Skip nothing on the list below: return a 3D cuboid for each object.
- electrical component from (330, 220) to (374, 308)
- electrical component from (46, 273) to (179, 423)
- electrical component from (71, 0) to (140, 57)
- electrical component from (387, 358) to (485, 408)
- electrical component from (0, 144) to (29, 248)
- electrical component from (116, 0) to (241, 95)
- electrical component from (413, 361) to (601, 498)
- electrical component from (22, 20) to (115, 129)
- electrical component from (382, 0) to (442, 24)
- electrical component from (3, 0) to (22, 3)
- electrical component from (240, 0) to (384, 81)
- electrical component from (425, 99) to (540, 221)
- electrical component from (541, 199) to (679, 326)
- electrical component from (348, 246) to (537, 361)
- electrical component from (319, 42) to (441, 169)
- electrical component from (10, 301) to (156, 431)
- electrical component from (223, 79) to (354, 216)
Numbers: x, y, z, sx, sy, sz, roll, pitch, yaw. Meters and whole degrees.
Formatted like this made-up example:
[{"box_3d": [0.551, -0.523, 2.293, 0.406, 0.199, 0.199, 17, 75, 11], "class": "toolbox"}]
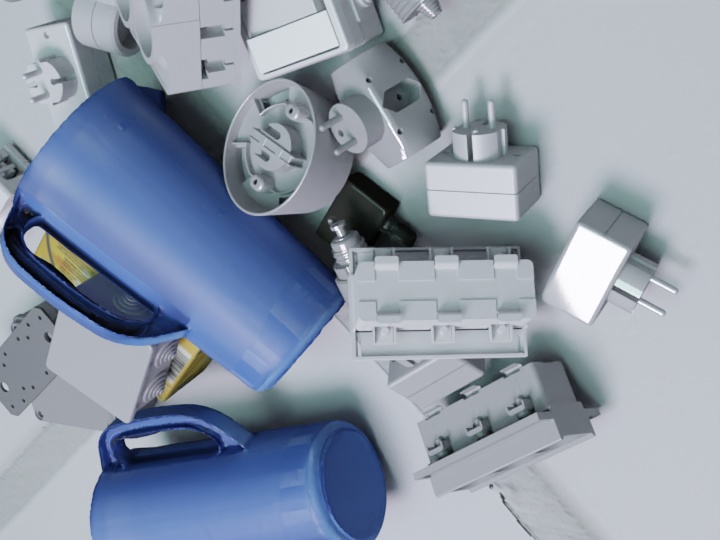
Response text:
[{"box_3d": [0.000, 0.000, 0.788, 0.040, 0.040, 0.078, -13, 112, 34], "class": "electrical component"}, {"box_3d": [-0.197, 0.059, 0.866, 0.100, 0.048, 0.099, 32, 125, 12], "class": "electrical component"}, {"box_3d": [-0.200, -0.235, 0.808, 0.074, 0.052, 0.138, 19, 121, 21], "class": "electrical component"}, {"box_3d": [0.043, 0.055, 0.794, 0.077, 0.047, 0.066, 33, 132, -26], "class": "electrical component"}, {"box_3d": [-0.327, -0.059, 0.968, 0.055, 0.050, 0.089, 46, 127, 3], "class": "electrical component"}, {"box_3d": [-0.126, -0.224, 0.714, 0.105, 0.060, 0.186, -124, 29, -43], "class": "electrical component"}, {"box_3d": [0.103, 0.116, 0.793, 0.121, 0.079, 0.063, -35, 64, 37], "class": "electrical component"}, {"box_3d": [-0.239, -0.153, 0.856, 0.047, 0.076, 0.083, -2, 112, 30], "class": "electrical component"}, {"box_3d": [0.025, -0.198, 0.703, 0.043, 0.043, 0.081, -38, 91, 37], "class": "electrical component"}, {"box_3d": [-0.259, -0.260, 0.825, 0.054, 0.059, 0.095, 23, 123, 19], "class": "electrical component"}, {"box_3d": [-0.034, -0.175, 0.737, 0.096, 0.061, 0.061, -12, 106, 33], "class": "electrical component"}, {"box_3d": [0.082, -0.078, 0.726, 0.066, 0.047, 0.076, 5, 115, 27], "class": "electrical component"}, {"box_3d": [0.172, 0.004, 0.713, 0.077, 0.047, 0.065, 30, 124, 15], "class": "electrical component"}, {"box_3d": [0.055, 0.020, 0.737, 0.121, 0.063, 0.078, -1, 76, -6], "class": "electrical component"}, {"box_3d": [0.006, -0.105, 0.738, 0.077, 0.079, 0.043, 58, 148, -6], "class": "electrical component"}, {"box_3d": [-0.255, 0.087, 0.994, 0.109, 0.056, 0.108, 4, 115, 29], "class": "electrical component"}, {"box_3d": [-0.055, -0.087, 0.776, 0.099, 0.064, 0.099, -1, 88, 33], "class": "electrical component"}]
